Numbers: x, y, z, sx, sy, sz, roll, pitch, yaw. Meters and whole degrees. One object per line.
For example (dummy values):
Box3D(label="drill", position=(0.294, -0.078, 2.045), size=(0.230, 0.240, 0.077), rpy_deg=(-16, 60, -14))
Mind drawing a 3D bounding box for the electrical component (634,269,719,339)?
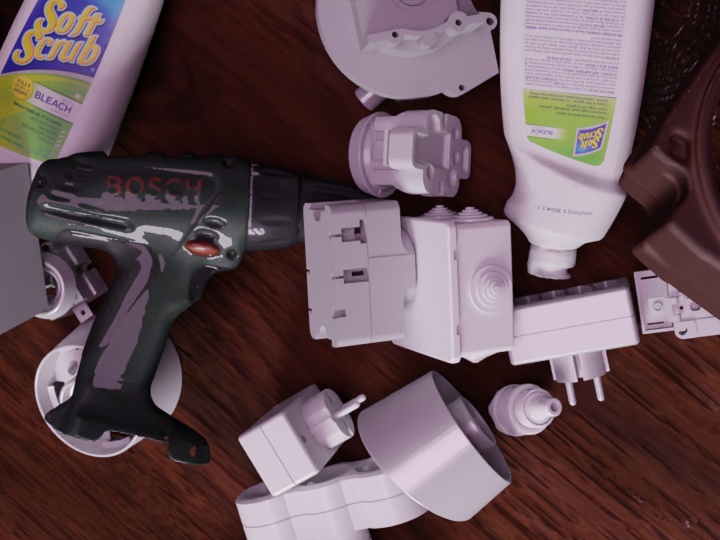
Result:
Box3D(label="electrical component", position=(0.218, 0.018, 0.681), size=(0.081, 0.064, 0.042), rpy_deg=(-9, 97, 14))

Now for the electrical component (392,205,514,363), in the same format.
Box3D(label="electrical component", position=(0.059, 0.008, 0.702), size=(0.048, 0.100, 0.099), rpy_deg=(-6, 97, -24))

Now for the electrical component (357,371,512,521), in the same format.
Box3D(label="electrical component", position=(0.053, 0.118, 0.716), size=(0.064, 0.099, 0.099), rpy_deg=(-37, 88, 9))

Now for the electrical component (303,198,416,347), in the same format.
Box3D(label="electrical component", position=(0.000, 0.000, 0.698), size=(0.056, 0.050, 0.089), rpy_deg=(-6, 98, -23))

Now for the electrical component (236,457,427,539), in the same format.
Box3D(label="electrical component", position=(-0.014, 0.180, 0.764), size=(0.138, 0.052, 0.073), rpy_deg=(-16, 94, 15))

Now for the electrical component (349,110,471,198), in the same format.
Box3D(label="electrical component", position=(0.030, -0.076, 0.710), size=(0.057, 0.078, 0.058), rpy_deg=(3, 90, 33))

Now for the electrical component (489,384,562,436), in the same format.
Box3D(label="electrical component", position=(0.113, 0.092, 0.716), size=(0.035, 0.061, 0.035), rpy_deg=(4, 79, -22))

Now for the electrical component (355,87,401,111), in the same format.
Box3D(label="electrical component", position=(0.025, -0.133, 0.717), size=(0.062, 0.043, 0.043), rpy_deg=(-40, 87, 16))

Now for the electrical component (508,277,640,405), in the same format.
Box3D(label="electrical component", position=(0.143, 0.052, 0.711), size=(0.083, 0.047, 0.075), rpy_deg=(-11, 95, 15))

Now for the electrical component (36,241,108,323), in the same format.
Box3D(label="electrical component", position=(-0.222, 0.009, 0.789), size=(0.048, 0.055, 0.066), rpy_deg=(-32, 89, 15))

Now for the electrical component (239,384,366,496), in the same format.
Box3D(label="electrical component", position=(-0.029, 0.107, 0.742), size=(0.076, 0.083, 0.047), rpy_deg=(-31, 90, 15))

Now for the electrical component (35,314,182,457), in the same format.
Box3D(label="electrical component", position=(-0.188, 0.086, 0.800), size=(0.099, 0.064, 0.099), rpy_deg=(7, 112, 18))
